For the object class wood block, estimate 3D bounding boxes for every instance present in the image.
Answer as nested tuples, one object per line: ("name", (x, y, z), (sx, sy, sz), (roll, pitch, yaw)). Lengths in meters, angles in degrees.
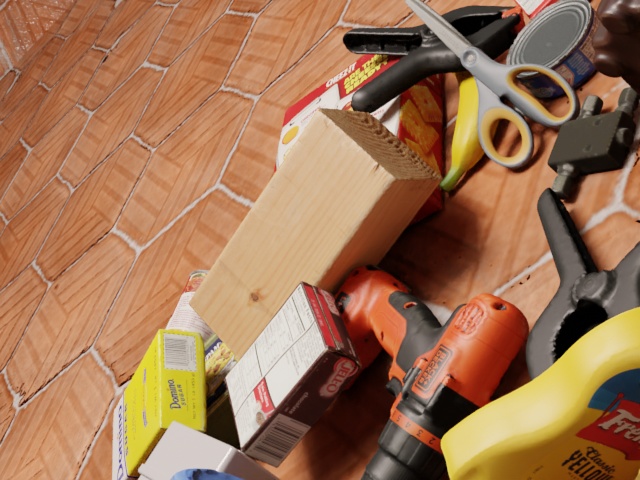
("wood block", (-0.006, 0.001, 0.880), (0.091, 0.090, 0.206), (45, 114, 21))

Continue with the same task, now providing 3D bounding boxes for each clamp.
("clamp", (0.179, 0.035, 0.695), (0.165, 0.036, 0.210), (-4, 53, 56))
("clamp", (0.099, -0.165, 0.954), (0.172, 0.039, 0.120), (-11, 48, 18))

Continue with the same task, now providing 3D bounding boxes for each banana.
("banana", (0.133, -0.131, 0.963), (0.070, 0.037, 0.197), (-29, 35, 33))

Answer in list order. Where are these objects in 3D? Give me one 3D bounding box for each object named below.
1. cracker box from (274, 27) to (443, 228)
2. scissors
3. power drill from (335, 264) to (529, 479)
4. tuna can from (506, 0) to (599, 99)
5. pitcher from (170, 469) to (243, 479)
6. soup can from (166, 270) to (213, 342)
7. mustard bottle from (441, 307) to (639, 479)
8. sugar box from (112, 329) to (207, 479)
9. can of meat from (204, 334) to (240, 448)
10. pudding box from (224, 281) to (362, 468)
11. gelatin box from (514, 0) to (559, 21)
("cracker box", (0.036, -0.081, 1.016), (0.164, 0.072, 0.213), (-30, 33, 31))
("scissors", (0.126, -0.131, 0.898), (0.202, 0.016, 0.096), (34, 106, 34))
("power drill", (0.053, 0.105, 0.785), (0.184, 0.057, 0.188), (-55, 29, -2))
("tuna can", (0.202, -0.161, 0.900), (0.086, 0.033, 0.086), (-37, 31, 26))
("pitcher", (-0.089, 0.278, 0.667), (0.243, 0.149, 0.145), (-64, -8, 1))
("soup can", (-0.116, 0.090, 1.045), (0.069, 0.068, 0.102), (-15, 45, 49))
("mustard bottle", (0.166, 0.089, 0.583), (0.192, 0.096, 0.058), (-41, 29, 20))
("sugar box", (-0.146, 0.159, 0.944), (0.176, 0.048, 0.093), (128, 144, -49))
("can of meat", (-0.074, 0.126, 0.950), (0.102, 0.057, 0.084), (-45, 30, 13))
("pudding box", (-0.023, 0.101, 0.811), (0.114, 0.039, 0.090), (-50, 30, 18))
("gelatin box", (0.214, -0.233, 0.973), (0.073, 0.030, 0.089), (-44, 28, 17))
